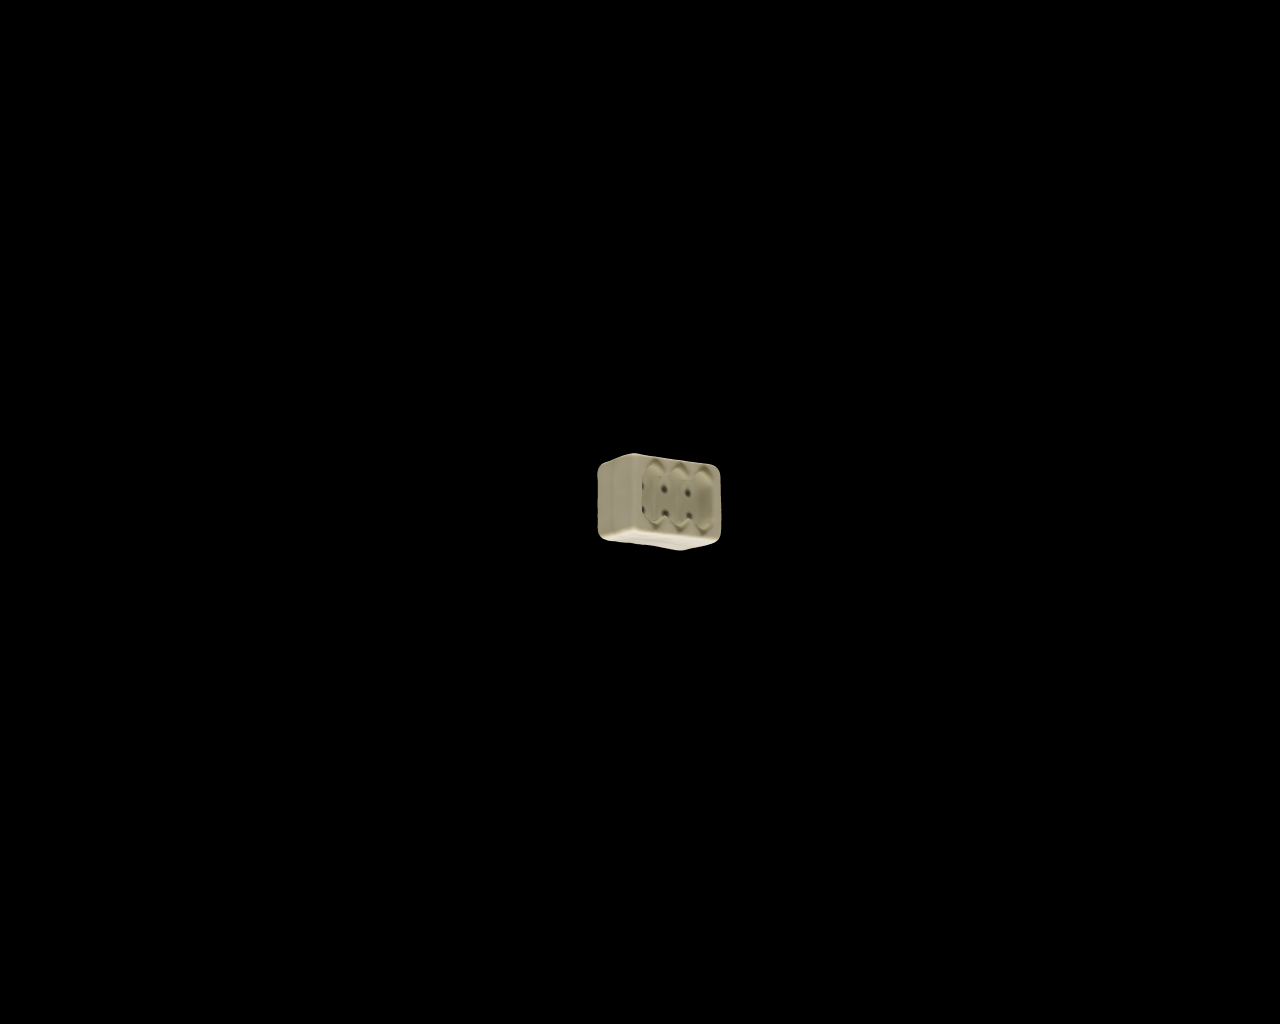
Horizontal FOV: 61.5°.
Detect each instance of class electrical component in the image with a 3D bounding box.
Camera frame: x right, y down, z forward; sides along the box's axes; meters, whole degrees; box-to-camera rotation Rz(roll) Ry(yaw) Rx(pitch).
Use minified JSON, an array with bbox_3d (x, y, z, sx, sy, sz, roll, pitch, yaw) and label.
[{"bbox_3d":[0.001,-0.003,0.650,0.066,0.047,0.076,8,-14,-35],"label":"electrical component"}]
